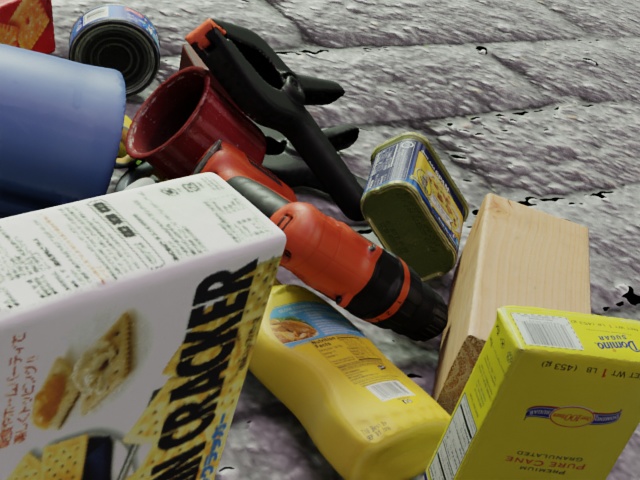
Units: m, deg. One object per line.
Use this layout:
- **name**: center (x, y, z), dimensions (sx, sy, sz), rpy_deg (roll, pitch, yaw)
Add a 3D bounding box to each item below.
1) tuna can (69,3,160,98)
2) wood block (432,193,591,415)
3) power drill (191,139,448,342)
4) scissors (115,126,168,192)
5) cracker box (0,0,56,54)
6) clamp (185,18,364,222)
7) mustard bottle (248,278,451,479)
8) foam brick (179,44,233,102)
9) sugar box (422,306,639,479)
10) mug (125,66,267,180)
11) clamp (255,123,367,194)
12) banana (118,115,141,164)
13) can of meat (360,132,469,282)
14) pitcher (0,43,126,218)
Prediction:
- **tuna can**: center (-0.193, -0.176, 1.003), dimensions (0.086, 0.086, 0.034), rpy_deg (7, 35, -16)
- **wood block**: center (0.145, 0.061, 0.801), dimensions (0.091, 0.090, 0.206), rpy_deg (19, 32, 2)
- **power drill**: center (-0.005, 0.001, 0.797), dimensions (0.184, 0.057, 0.188), rpy_deg (35, -2, -43)
- **scissors**: center (-0.142, -0.087, 0.924), dimensions (0.096, 0.016, 0.201), rpy_deg (45, 30, -16)
- **cracker box**: center (-0.355, -0.173, 0.904), dimensions (0.164, 0.072, 0.213), rpy_deg (13, 30, 20)
- **clamp**: center (-0.028, -0.110, 0.891), dimensions (0.209, 0.036, 0.164), rpy_deg (30, 35, -47)
- **mustard bottle**: center (-0.001, 0.083, 0.725), dimensions (0.096, 0.058, 0.192), rpy_deg (-3, 36, -45)
- **foam brick**: center (-0.105, -0.150, 1.027), dimensions (0.051, 0.053, 0.078), rpy_deg (3, 26, -20)
- **sugar box**: center (0.120, 0.121, 0.617), dimensions (0.093, 0.176, 0.048), rpy_deg (8, 32, -14)
- **mug**: center (-0.101, -0.088, 0.883), dimensions (0.081, 0.093, 0.117), rpy_deg (41, 15, -34)
- **clamp**: center (-0.018, -0.067, 0.968), dimensions (0.171, 0.039, 0.120), rpy_deg (-3, 36, -28)
- **banana**: center (-0.239, -0.105, 0.918), dimensions (0.197, 0.037, 0.069), rpy_deg (12, 32, -9)
- **can of meat**: center (0.080, -0.026, 0.900), dimensions (0.102, 0.058, 0.084), rpy_deg (55, 28, -22)
- **pitcher**: center (-0.266, -0.079, 0.743), dimensions (0.242, 0.145, 0.149), rpy_deg (13, 2, -26)
